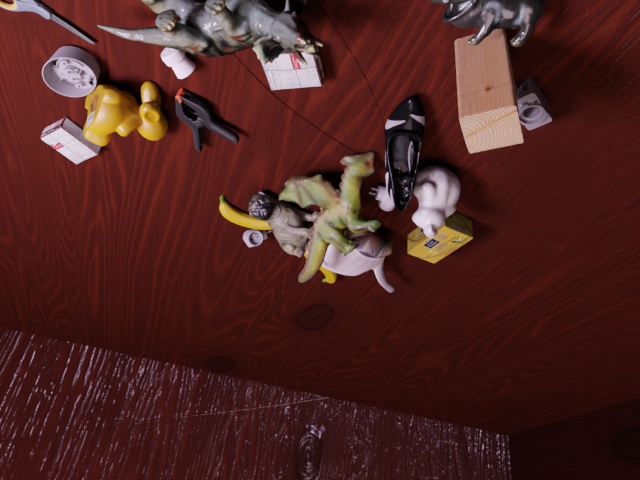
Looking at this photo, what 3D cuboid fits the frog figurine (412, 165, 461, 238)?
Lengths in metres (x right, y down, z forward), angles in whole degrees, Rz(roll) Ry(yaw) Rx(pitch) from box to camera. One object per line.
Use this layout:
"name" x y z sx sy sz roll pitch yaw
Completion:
"frog figurine" 0.269 -0.092 1.206 0.122 0.163 0.135 -17 139 30

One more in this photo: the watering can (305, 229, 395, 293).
"watering can" 0.129 0.051 1.502 0.345 0.106 0.220 23 142 -21

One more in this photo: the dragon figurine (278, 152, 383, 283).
"dragon figurine" 0.004 -0.065 1.290 0.241 0.124 0.404 45 118 -10
